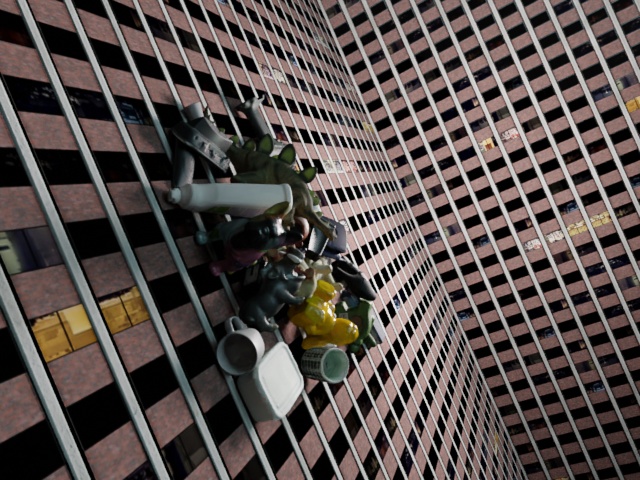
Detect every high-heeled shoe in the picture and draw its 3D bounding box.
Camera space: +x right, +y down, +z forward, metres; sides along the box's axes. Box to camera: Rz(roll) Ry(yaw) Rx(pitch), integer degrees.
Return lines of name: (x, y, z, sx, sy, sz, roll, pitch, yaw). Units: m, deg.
high-heeled shoe: (0.101, 0.123, 1.622, 0.145, 0.086, 0.249, 38, 1, 0)

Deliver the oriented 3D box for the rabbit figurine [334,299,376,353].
rabbit figurine: (0.118, 0.252, 1.614, 0.170, 0.121, 0.159, 31, 41, -81)

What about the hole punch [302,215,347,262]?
hole punch: (0.017, -0.007, 1.498, 0.142, 0.092, 0.116, 24, 14, -24)

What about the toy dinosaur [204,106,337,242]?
toy dinosaur: (-0.136, -0.159, 1.332, 0.471, 0.105, 0.198, 38, 57, 0)

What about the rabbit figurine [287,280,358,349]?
rabbit figurine: (0.008, 0.210, 1.323, 0.173, 0.162, 0.122, 32, 37, -14)

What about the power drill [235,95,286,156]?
power drill: (-0.163, -0.323, 1.604, 0.207, 0.086, 0.232, 70, 22, -12)

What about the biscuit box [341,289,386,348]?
biscuit box: (0.141, 0.245, 1.743, 0.202, 0.059, 0.063, 63, 22, -10)

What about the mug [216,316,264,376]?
mug: (-0.155, 0.202, 1.057, 0.109, 0.081, 0.107, 62, 7, 4)

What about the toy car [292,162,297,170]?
toy car: (-0.099, -0.169, 1.594, 0.202, 0.053, 0.089, -73, 159, -64)

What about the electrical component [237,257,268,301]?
electrical component: (-0.141, 0.080, 1.218, 0.047, 0.075, 0.119, 51, 23, -32)

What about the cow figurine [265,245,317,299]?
cow figurine: (-0.074, 0.065, 1.287, 0.195, 0.085, 0.127, 50, -17, 37)

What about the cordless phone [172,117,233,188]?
cordless phone: (-0.267, -0.164, 1.195, 0.146, 0.089, 0.184, 40, 44, -52)

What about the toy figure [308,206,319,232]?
toy figure: (-0.040, -0.068, 1.615, 0.089, 0.082, 0.180, 21, 53, -48)

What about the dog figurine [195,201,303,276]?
dog figurine: (-0.133, -0.006, 1.125, 0.191, 0.219, 0.108, -11, 82, -68)

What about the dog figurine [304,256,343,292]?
dog figurine: (-0.031, 0.064, 1.493, 0.172, 0.121, 0.191, 58, 8, -38)

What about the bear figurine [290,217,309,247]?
bear figurine: (-0.094, -0.050, 1.445, 0.196, 0.132, 0.120, -120, -162, -70)

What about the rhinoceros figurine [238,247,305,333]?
rhinoceros figurine: (-0.096, 0.102, 1.133, 0.112, 0.190, 0.073, 41, -9, -23)

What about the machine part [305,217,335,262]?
machine part: (-0.003, -0.004, 1.410, 0.084, 0.039, 0.139, 40, 48, -20)
